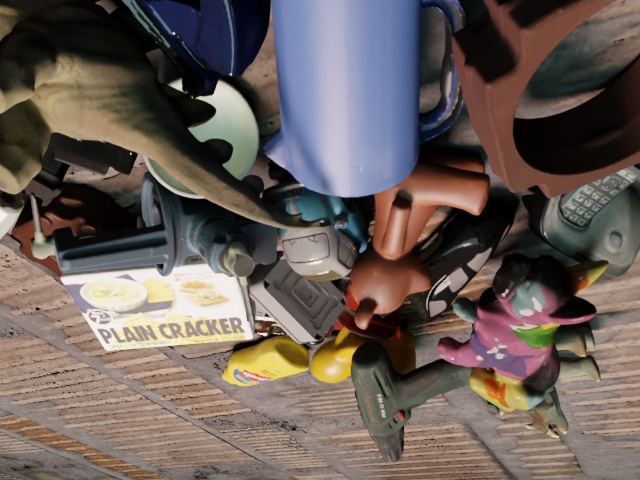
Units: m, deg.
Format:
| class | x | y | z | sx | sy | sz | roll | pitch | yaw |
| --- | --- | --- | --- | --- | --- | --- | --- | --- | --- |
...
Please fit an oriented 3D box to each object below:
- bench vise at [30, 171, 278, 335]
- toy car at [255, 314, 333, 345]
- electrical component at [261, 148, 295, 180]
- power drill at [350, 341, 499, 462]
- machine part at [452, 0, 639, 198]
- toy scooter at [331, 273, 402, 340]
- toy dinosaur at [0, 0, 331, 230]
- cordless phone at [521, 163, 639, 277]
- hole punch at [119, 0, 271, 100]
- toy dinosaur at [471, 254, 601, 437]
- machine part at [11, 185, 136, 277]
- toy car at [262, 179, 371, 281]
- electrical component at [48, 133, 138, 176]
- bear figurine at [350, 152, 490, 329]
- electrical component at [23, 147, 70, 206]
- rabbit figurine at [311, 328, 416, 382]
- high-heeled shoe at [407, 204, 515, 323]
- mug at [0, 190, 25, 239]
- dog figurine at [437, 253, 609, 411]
| class | x | y | z | sx | sy | sz | roll | pitch | yaw |
| --- | --- | --- | --- | --- | --- | --- | --- | --- | --- |
| bench vise | -0.173 | 0.000 | 0.576 | 0.240 | 0.224 | 0.128 | -10 | 127 | -28 |
| toy car | -0.078 | 0.136 | 0.893 | 0.202 | 0.053 | 0.089 | 6 | 145 | -1 |
| electrical component | -0.017 | -0.091 | 0.617 | 0.094 | 0.021 | 0.063 | -1 | 141 | 10 |
| power drill | 0.158 | 0.239 | 0.818 | 0.207 | 0.086 | 0.231 | -16 | 116 | 20 |
| machine part | 0.221 | -0.142 | 0.432 | 0.201 | 0.087 | 0.201 | -25 | 139 | 12 |
| toy scooter | 0.070 | 0.092 | 0.780 | 0.135 | 0.075 | 0.183 | 25 | 142 | 4 |
| toy dinosaur | -0.191 | -0.136 | 0.417 | 0.471 | 0.198 | 0.105 | 44 | 137 | -7 |
| cordless phone | 0.327 | -0.057 | 0.573 | 0.146 | 0.089 | 0.184 | 24 | 127 | -21 |
| hole punch | -0.080 | -0.192 | 0.417 | 0.092 | 0.142 | 0.115 | -22 | 123 | 25 |
| toy dinosaur | 0.301 | 0.148 | 0.810 | 0.192 | 0.131 | 0.404 | -18 | 130 | 27 |
| machine part | -0.332 | 0.002 | 0.752 | 0.179 | 0.056 | 0.179 | 4 | 143 | 3 |
| toy car | -0.001 | -0.002 | 0.645 | 0.109 | 0.103 | 0.161 | -8 | 151 | 23 |
| electrical component | -0.245 | -0.129 | 0.572 | 0.115 | 0.058 | 0.134 | 19 | 140 | -13 |
| bear figurine | 0.104 | 0.004 | 0.598 | 0.132 | 0.120 | 0.195 | 9 | 108 | 10 |
| electrical component | -0.345 | -0.101 | 0.611 | 0.048 | 0.075 | 0.119 | -28 | 127 | 35 |
| rabbit figurine | 0.070 | 0.203 | 0.896 | 0.173 | 0.122 | 0.162 | 0 | 136 | 3 |
| high-heeled shoe | 0.184 | 0.032 | 0.735 | 0.145 | 0.086 | 0.248 | -33 | 160 | -4 |
| mug | -0.448 | -0.044 | 0.699 | 0.107 | 0.081 | 0.109 | -26 | 127 | 20 |
| dog figurine | 0.250 | 0.104 | 0.622 | 0.191 | 0.108 | 0.219 | 43 | 145 | -3 |
